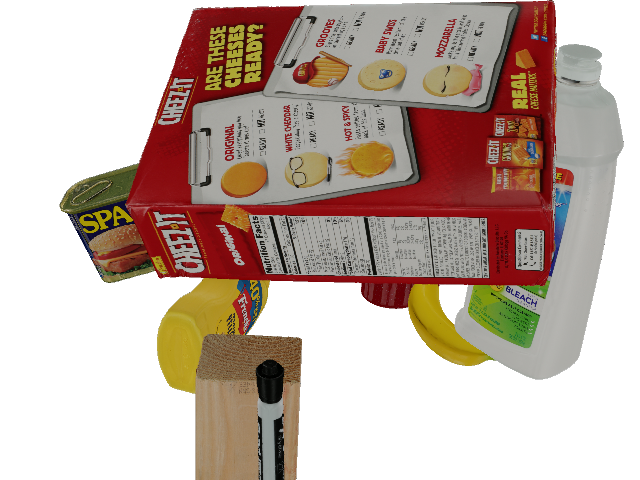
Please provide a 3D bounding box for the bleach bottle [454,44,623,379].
[{"bbox_3d":[0.164,-0.024,0.789,0.067,0.251,0.103,-22,39,-35],"label":"bleach bottle"}]

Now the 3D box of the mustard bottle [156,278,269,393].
[{"bbox_3d":[-0.103,0.073,1.129,0.058,0.096,0.191,10,29,19],"label":"mustard bottle"}]

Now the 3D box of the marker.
[{"bbox_3d":[-0.034,0.130,0.721,0.020,0.121,0.020,1,33,-1],"label":"marker"}]

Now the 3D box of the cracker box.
[{"bbox_3d":[0.021,-0.056,0.589,0.214,0.164,0.072,1,-41,12],"label":"cracker box"}]

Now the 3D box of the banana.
[{"bbox_3d":[0.137,0.093,1.207,0.069,0.037,0.198,5,24,-25],"label":"banana"}]

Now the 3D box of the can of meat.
[{"bbox_3d":[-0.169,-0.017,0.961,0.102,0.084,0.057,-15,30,12],"label":"can of meat"}]

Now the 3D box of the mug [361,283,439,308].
[{"bbox_3d":[0.109,0.044,1.448,0.117,0.081,0.093,18,26,28],"label":"mug"}]

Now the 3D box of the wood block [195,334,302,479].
[{"bbox_3d":[-0.065,0.196,0.957,0.090,0.206,0.091,2,20,-1],"label":"wood block"}]
